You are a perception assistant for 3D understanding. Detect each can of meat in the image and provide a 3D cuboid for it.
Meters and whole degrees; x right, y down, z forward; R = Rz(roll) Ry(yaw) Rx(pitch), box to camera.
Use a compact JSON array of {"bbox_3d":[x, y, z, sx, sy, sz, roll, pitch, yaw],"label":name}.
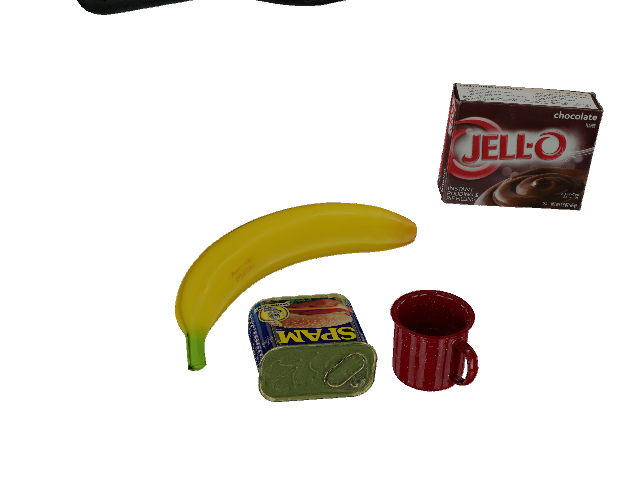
[{"bbox_3d":[-0.010,0.091,0.936,0.102,0.057,0.084,-2,30,-12],"label":"can of meat"}]

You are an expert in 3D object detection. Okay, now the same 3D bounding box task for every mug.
[{"bbox_3d":[0.131,0.119,1.189,0.093,0.081,0.117,-24,39,-34],"label":"mug"}]

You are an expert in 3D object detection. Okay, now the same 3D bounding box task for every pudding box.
[{"bbox_3d":[0.153,-0.072,0.827,0.113,0.090,0.039,2,35,-3],"label":"pudding box"}]

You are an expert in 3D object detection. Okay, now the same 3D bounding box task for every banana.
[{"bbox_3d":[-0.025,0.014,0.713,0.197,0.069,0.037,-30,-5,-27],"label":"banana"}]

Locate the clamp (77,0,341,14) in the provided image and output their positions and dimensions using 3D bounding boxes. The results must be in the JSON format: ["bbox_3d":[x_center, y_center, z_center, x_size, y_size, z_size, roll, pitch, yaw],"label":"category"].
[{"bbox_3d":[-0.046,-0.148,0.576,0.171,0.039,0.120,6,41,12],"label":"clamp"}]
